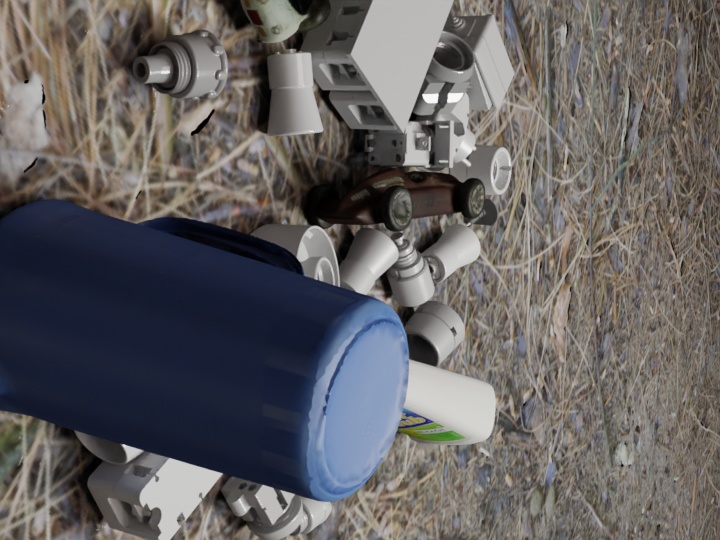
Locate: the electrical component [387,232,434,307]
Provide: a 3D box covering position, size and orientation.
[{"bbox_3d":[0.045,-0.001,1.023,0.040,0.040,0.078,-53,137,-40],"label":"electrical component"}]

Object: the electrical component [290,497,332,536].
[{"bbox_3d":[-0.053,0.208,0.909,0.061,0.035,0.035,-27,118,-51],"label":"electrical component"}]

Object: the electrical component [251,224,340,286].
[{"bbox_3d":[-0.057,0.012,0.861,0.099,0.064,0.099,-3,90,-69],"label":"electrical component"}]

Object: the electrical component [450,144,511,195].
[{"bbox_3d":[0.128,-0.105,1.132,0.055,0.047,0.055,-16,109,-56],"label":"electrical component"}]

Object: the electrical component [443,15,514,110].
[{"bbox_3d":[0.104,-0.206,1.061,0.061,0.062,0.096,-64,144,-28],"label":"electrical component"}]

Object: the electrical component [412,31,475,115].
[{"bbox_3d":[0.070,-0.182,0.988,0.078,0.057,0.058,-7,60,-30],"label":"electrical component"}]

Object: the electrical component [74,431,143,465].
[{"bbox_3d":[-0.135,0.090,0.711,0.077,0.079,0.043,-54,144,-39],"label":"electrical component"}]

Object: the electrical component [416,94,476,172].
[{"bbox_3d":[0.086,-0.131,1.053,0.079,0.043,0.077,34,65,-36],"label":"electrical component"}]

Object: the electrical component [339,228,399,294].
[{"bbox_3d":[0.000,0.000,0.951,0.065,0.044,0.044,-55,139,-31],"label":"electrical component"}]

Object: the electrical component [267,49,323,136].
[{"bbox_3d":[-0.053,-0.139,0.840,0.044,0.044,0.065,-18,106,-56],"label":"electrical component"}]

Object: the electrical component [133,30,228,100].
[{"bbox_3d":[-0.123,-0.136,0.724,0.062,0.048,0.048,-18,111,-48],"label":"electrical component"}]

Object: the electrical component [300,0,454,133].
[{"bbox_3d":[0.020,-0.225,0.922,0.105,0.060,0.186,49,55,-50],"label":"electrical component"}]

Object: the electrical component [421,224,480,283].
[{"bbox_3d":[0.087,-0.014,1.091,0.065,0.044,0.044,-36,125,-44],"label":"electrical component"}]

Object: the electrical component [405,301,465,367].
[{"bbox_3d":[0.068,0.066,1.062,0.047,0.055,0.055,-46,132,-40],"label":"electrical component"}]

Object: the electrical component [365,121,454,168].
[{"bbox_3d":[0.042,-0.113,0.962,0.064,0.081,0.042,-5,97,-49],"label":"electrical component"}]

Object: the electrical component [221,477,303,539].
[{"bbox_3d":[-0.075,0.182,0.859,0.066,0.048,0.055,-51,128,-41],"label":"electrical component"}]

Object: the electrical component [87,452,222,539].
[{"bbox_3d":[-0.137,0.134,0.737,0.089,0.056,0.050,-51,136,-42],"label":"electrical component"}]
